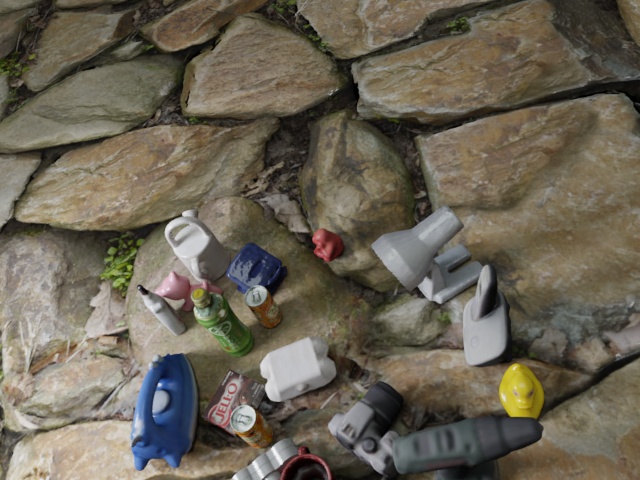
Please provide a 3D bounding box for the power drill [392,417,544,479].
[{"bbox_3d":[0.238,0.345,0.924,0.229,0.209,0.075,-12,52,9],"label":"power drill"}]

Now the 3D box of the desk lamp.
[{"bbox_3d":[0.219,0.033,1.155,0.203,0.214,0.117,-31,51,-5],"label":"desk lamp"}]

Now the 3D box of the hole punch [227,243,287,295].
[{"bbox_3d":[-0.144,0.073,1.323,0.100,0.091,0.109,20,63,29],"label":"hole punch"}]

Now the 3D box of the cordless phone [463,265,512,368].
[{"bbox_3d":[0.309,0.142,1.065,0.094,0.185,0.147,-6,53,14],"label":"cordless phone"}]

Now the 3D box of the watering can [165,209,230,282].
[{"bbox_3d":[-0.299,0.005,1.357,0.101,0.194,0.172,-35,52,-9],"label":"watering can"}]

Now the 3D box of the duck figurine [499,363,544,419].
[{"bbox_3d":[0.360,0.264,1.022,0.077,0.086,0.104,-5,54,15],"label":"duck figurine"}]

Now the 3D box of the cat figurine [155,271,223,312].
[{"bbox_3d":[-0.308,0.114,1.330,0.127,0.118,0.067,-4,54,15],"label":"cat figurine"}]

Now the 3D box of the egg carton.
[{"bbox_3d":[-0.044,0.264,1.165,0.150,0.069,0.107,-23,51,1],"label":"egg carton"}]

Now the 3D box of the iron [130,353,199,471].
[{"bbox_3d":[-0.327,0.324,1.166,0.118,0.142,0.258,-10,53,11],"label":"iron"}]

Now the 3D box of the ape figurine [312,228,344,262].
[{"bbox_3d":[0.012,0.005,1.322,0.076,0.092,0.077,-15,52,8],"label":"ape figurine"}]

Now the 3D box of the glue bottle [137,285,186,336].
[{"bbox_3d":[-0.363,0.149,1.286,0.037,0.173,0.078,-39,53,-11],"label":"glue bottle"}]

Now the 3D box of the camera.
[{"bbox_3d":[0.103,0.334,1.045,0.142,0.101,0.137,28,67,32],"label":"camera"}]
